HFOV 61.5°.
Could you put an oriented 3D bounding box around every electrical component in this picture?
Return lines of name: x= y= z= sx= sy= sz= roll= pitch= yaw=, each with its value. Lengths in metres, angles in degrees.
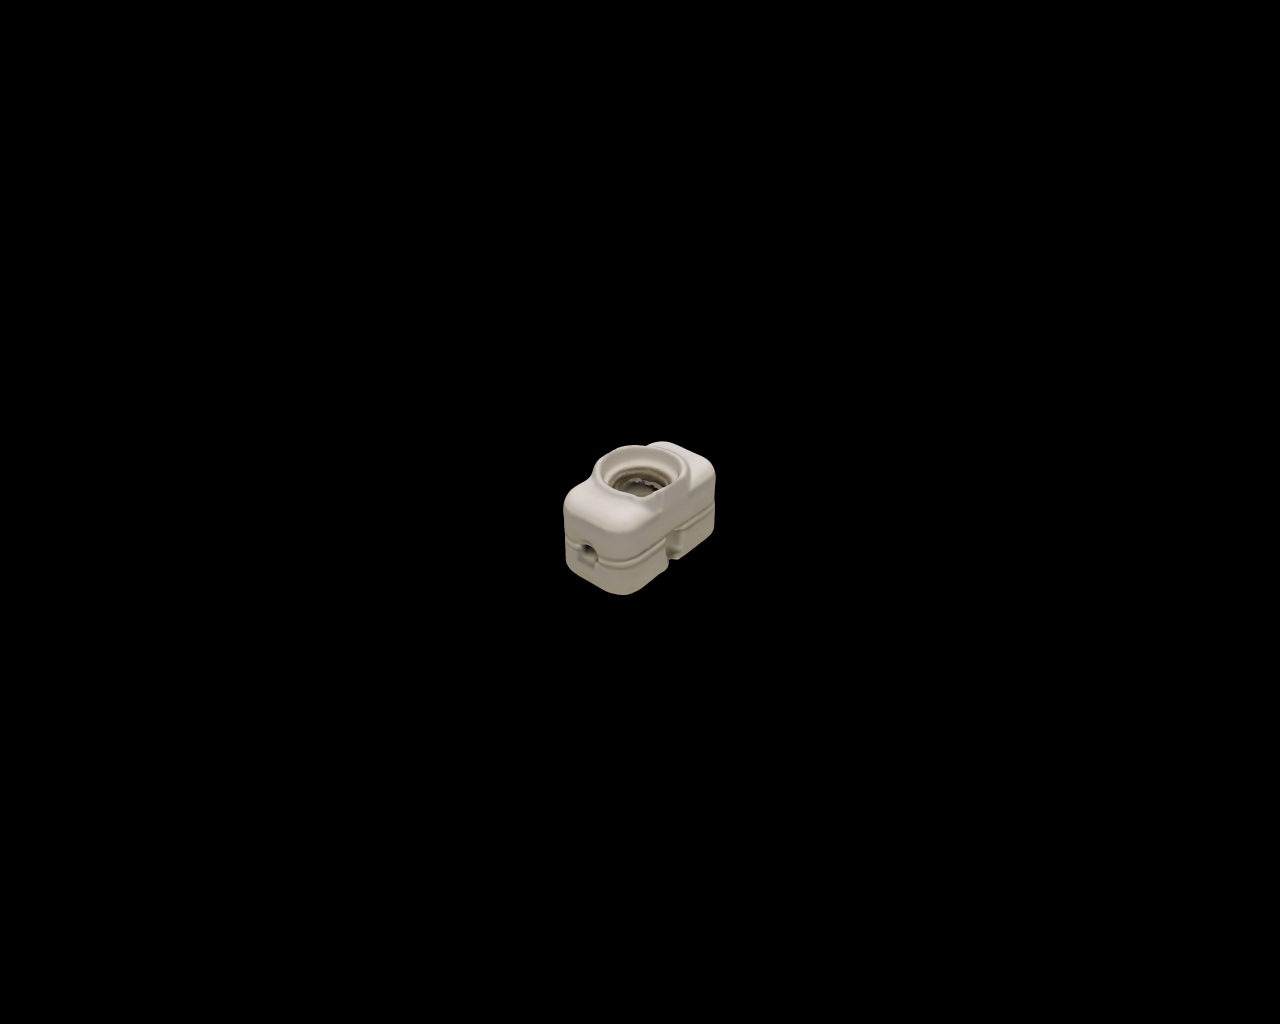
electrical component: x=0.001 y=-0.003 z=0.650 sx=0.054 sy=0.059 sz=0.095 roll=27 pitch=44 yaw=33
